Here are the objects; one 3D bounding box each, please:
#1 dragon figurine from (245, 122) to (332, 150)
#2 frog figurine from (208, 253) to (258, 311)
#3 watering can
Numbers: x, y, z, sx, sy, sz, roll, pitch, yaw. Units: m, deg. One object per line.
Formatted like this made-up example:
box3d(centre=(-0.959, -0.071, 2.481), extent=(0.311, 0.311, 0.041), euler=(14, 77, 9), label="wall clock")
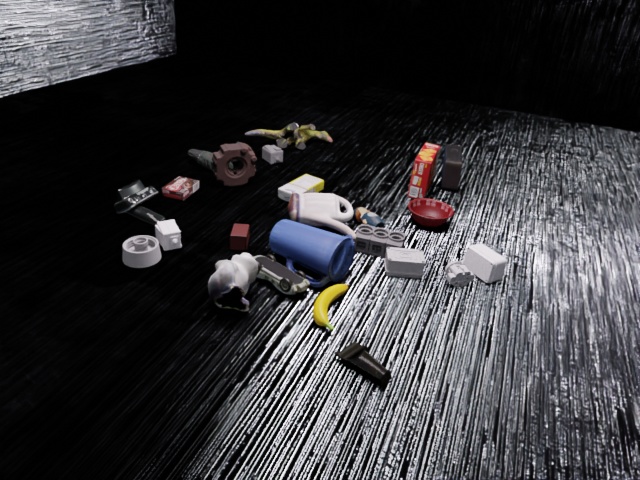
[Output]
box3d(centre=(-0.141, -0.505, 2.468), extent=(0.410, 0.121, 0.245), euler=(6, 13, -2), label="dragon figurine")
box3d(centre=(-0.225, 0.095, 1.340), extent=(0.122, 0.135, 0.163), euler=(-18, 45, 17), label="frog figurine")
box3d(centre=(0.005, -0.086, 1.715), extent=(0.224, 0.102, 0.354), euler=(1, 25, -6), label="watering can")
